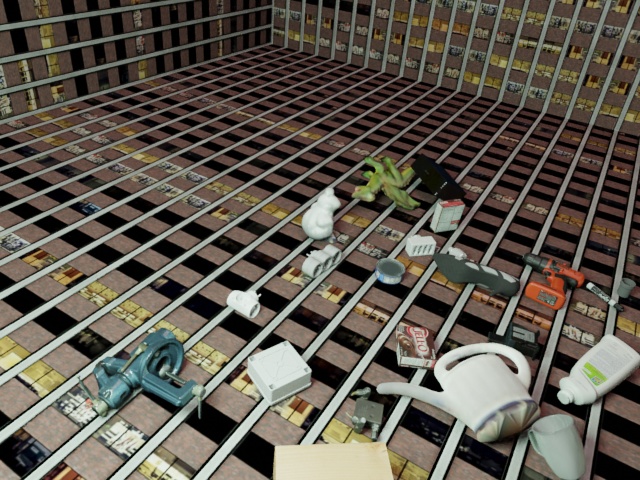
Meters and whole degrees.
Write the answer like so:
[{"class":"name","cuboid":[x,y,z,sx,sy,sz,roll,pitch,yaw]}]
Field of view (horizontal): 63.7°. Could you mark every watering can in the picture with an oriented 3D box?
[{"class":"watering can","cuboid":[0.318,0.338,1.118,0.349,0.101,0.229,-16,39,-14]}]

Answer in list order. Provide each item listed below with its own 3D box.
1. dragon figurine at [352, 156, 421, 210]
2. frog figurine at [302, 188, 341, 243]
[{"class":"dragon figurine","cuboid":[0.284,-0.196,1.919,0.411,0.119,0.248,-4,52,-30]},{"class":"frog figurine","cuboid":[0.005,-0.082,1.632,0.123,0.156,0.140,0,34,-6]}]
